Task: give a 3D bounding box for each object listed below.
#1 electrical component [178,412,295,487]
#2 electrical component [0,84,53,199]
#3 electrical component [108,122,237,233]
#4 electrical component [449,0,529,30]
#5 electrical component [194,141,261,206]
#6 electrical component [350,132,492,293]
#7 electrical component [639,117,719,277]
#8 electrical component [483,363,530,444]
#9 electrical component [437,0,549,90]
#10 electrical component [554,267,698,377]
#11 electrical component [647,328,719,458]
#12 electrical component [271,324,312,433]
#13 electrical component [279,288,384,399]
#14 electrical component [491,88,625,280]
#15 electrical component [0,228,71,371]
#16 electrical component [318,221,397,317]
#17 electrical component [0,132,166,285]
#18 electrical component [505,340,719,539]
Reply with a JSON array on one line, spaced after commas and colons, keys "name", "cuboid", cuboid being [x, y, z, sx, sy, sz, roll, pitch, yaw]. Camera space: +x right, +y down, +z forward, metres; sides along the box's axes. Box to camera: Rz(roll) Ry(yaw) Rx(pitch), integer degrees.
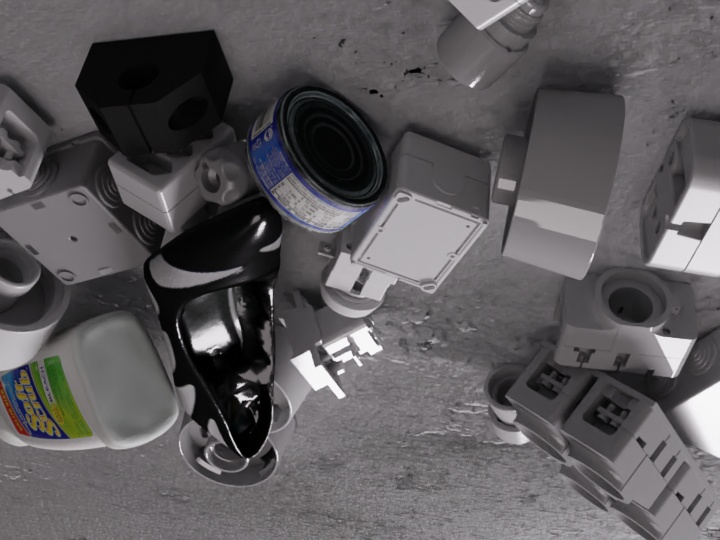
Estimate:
[{"name": "electrical component", "cuboid": [-0.110, 0.143, 0.952, 0.099, 0.064, 0.099, 6, 128, 7]}, {"name": "electrical component", "cuboid": [-0.250, -0.077, 0.690, 0.089, 0.055, 0.050, -15, 136, 27]}, {"name": "electrical component", "cuboid": [-0.111, -0.052, 0.679, 0.047, 0.065, 0.076, 30, 150, 28]}, {"name": "electrical component", "cuboid": [0.059, -0.163, 0.503, 0.056, 0.089, 0.050, -27, 130, 36]}, {"name": "electrical component", "cuboid": [-0.069, -0.061, 0.648, 0.035, 0.061, 0.035, 15, 117, 33]}, {"name": "electrical component", "cuboid": [0.036, -0.035, 0.689, 0.062, 0.061, 0.096, 19, 140, -13]}, {"name": "electrical component", "cuboid": [0.214, -0.042, 0.654, 0.059, 0.053, 0.095, 9, 141, -1]}, {"name": "electrical component", "cuboid": [0.124, 0.108, 0.863, 0.045, 0.045, 0.055, -2, 140, 13]}, {"name": "electrical component", "cuboid": [0.076, -0.131, 0.579, 0.040, 0.040, 0.078, 27, 137, -22]}, {"name": "electrical component", "cuboid": [0.186, 0.036, 0.758, 0.089, 0.050, 0.055, 6, 142, 2]}, {"name": "electrical component", "cuboid": [0.278, 0.094, 0.816, 0.100, 0.048, 0.099, 24, 139, -19]}, {"name": "electrical component", "cuboid": [-0.087, 0.085, 0.876, 0.099, 0.064, 0.099, 13, 136, 13]}, {"name": "electrical component", "cuboid": [-0.020, 0.048, 0.797, 0.064, 0.081, 0.042, -27, 134, 6]}, {"name": "electrical component", "cuboid": [0.109, -0.053, 0.621, 0.060, 0.108, 0.108, 12, 142, 5]}, {"name": "electrical component", "cuboid": [-0.258, 0.010, 0.764, 0.108, 0.108, 0.060, 30, 131, -25]}, {"name": "electrical component", "cuboid": [0.000, 0.000, 0.752, 0.066, 0.048, 0.055, 16, 133, -10]}, {"name": "electrical component", "cuboid": [-0.190, -0.038, 0.735, 0.100, 0.048, 0.099, -13, 137, 25]}, {"name": "electrical component", "cuboid": [0.196, 0.143, 0.828, 0.105, 0.060, 0.186, 30, 167, 45]}]
